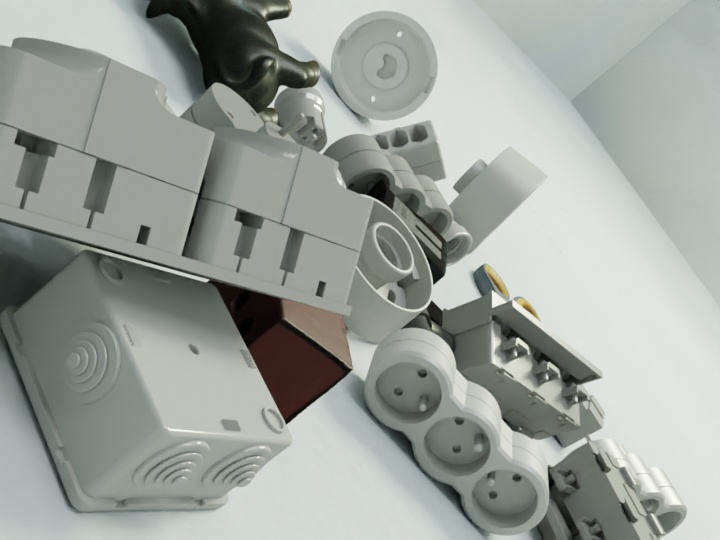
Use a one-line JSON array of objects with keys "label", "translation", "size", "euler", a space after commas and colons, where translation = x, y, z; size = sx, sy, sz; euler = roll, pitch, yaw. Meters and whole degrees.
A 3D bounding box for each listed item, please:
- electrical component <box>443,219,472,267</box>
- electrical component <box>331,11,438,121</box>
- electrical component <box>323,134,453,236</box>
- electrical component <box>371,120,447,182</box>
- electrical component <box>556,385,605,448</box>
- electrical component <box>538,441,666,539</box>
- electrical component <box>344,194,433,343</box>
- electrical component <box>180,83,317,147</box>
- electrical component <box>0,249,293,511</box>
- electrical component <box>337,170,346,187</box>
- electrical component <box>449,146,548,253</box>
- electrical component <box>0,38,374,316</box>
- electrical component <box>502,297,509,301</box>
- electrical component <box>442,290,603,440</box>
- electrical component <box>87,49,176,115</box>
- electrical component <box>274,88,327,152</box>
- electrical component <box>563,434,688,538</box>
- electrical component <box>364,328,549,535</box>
[{"label": "electrical component", "translation": [0.071, -0.032, 0.953], "size": [0.040, 0.040, 0.046], "euler": [26, 23, -51]}, {"label": "electrical component", "translation": [0.028, -0.207, 1.098], "size": [0.108, 0.108, 0.060], "euler": [50, 12, -1]}, {"label": "electrical component", "translation": [0.017, -0.075, 0.887], "size": [0.138, 0.052, 0.073], "euler": [28, 28, -49]}, {"label": "electrical component", "translation": [0.043, -0.084, 0.961], "size": [0.047, 0.066, 0.076], "euler": [-99, 173, -58]}, {"label": "electrical component", "translation": [0.174, 0.111, 0.901], "size": [0.055, 0.048, 0.066], "euler": [58, 18, 0]}, {"label": "electrical component", "translation": [0.163, 0.179, 0.708], "size": [0.079, 0.063, 0.121], "euler": [34, 24, -40]}, {"label": "electrical component", "translation": [0.000, 0.000, 0.719], "size": [0.099, 0.064, 0.099], "euler": [35, 36, -31]}, {"label": "electrical component", "translation": [-0.057, -0.065, 0.658], "size": [0.052, 0.074, 0.138], "euler": [24, 31, -54]}, {"label": "electrical component", "translation": [-0.081, 0.044, 0.425], "size": [0.100, 0.048, 0.099], "euler": [20, 35, -59]}, {"label": "electrical component", "translation": [-0.030, -0.056, 0.753], "size": [0.062, 0.043, 0.043], "euler": [28, 28, -51]}, {"label": "electrical component", "translation": [0.127, -0.075, 1.069], "size": [0.060, 0.108, 0.108], "euler": [45, 18, 4]}, {"label": "electrical component", "translation": [-0.093, -0.037, 0.429], "size": [0.105, 0.060, 0.186], "euler": [12, -4, 40]}, {"label": "electrical component", "translation": [0.110, 0.049, 0.884], "size": [0.040, 0.040, 0.046], "euler": [46, 24, -13]}, {"label": "electrical component", "translation": [0.115, 0.075, 0.799], "size": [0.121, 0.079, 0.063], "euler": [36, 44, -37]}, {"label": "electrical component", "translation": [-0.126, -0.066, 0.535], "size": [0.080, 0.051, 0.080], "euler": [43, 19, -19]}, {"label": "electrical component", "translation": [-0.046, -0.117, 0.847], "size": [0.040, 0.040, 0.046], "euler": [35, 30, -39]}, {"label": "electrical component", "translation": [0.200, 0.161, 0.848], "size": [0.138, 0.052, 0.073], "euler": [32, 25, -45]}, {"label": "electrical component", "translation": [0.061, 0.092, 0.660], "size": [0.138, 0.052, 0.073], "euler": [48, 18, -8]}]
